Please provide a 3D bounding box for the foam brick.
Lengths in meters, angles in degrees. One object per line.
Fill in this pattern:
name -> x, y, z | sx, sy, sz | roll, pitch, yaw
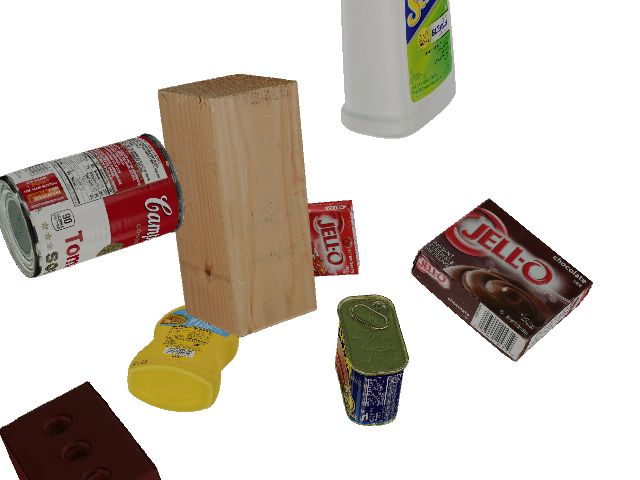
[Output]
foam brick -> -0.115, 0.120, 0.528 | 0.052, 0.051, 0.078 | -28, 42, -25

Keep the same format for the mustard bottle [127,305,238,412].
mustard bottle -> -0.144, 0.118, 1.201 | 0.096, 0.058, 0.191 | 8, 25, 7

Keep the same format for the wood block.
wood block -> -0.071, -0.034, 0.932 | 0.090, 0.206, 0.091 | -18, 22, -36

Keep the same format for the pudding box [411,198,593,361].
pudding box -> 0.143, 0.029, 0.845 | 0.089, 0.113, 0.039 | -35, -22, -32

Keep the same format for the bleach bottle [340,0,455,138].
bleach bottle -> 0.050, -0.208, 0.776 | 0.068, 0.251, 0.102 | 15, 38, 32

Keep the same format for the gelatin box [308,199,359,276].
gelatin box -> 0.005, -0.001, 1.258 | 0.073, 0.089, 0.030 | -3, 29, 9

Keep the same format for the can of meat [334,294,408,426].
can of meat -> 0.047, 0.118, 1.045 | 0.057, 0.084, 0.102 | -4, 42, -8

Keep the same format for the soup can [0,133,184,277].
soup can -> -0.148, -0.023, 0.681 | 0.102, 0.068, 0.069 | -20, 10, -29
